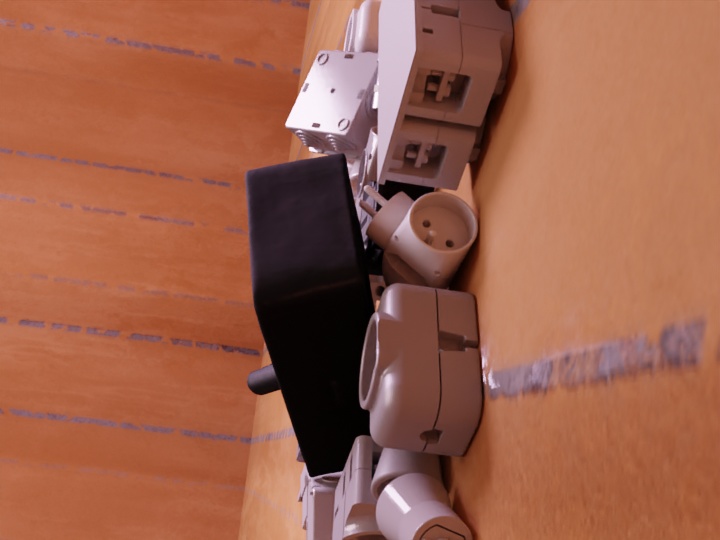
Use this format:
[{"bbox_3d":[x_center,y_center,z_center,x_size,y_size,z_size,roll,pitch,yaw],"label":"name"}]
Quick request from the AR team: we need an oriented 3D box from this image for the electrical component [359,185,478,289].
[{"bbox_3d":[0.031,-0.023,0.686,0.043,0.079,0.077,-43,-12,-27],"label":"electrical component"}]

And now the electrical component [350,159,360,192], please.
[{"bbox_3d":[0.013,-0.103,1.005,0.045,0.045,0.055,114,163,-64],"label":"electrical component"}]

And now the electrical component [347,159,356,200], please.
[{"bbox_3d":[-0.002,-0.085,1.098,0.045,0.045,0.055,-98,17,-64],"label":"electrical component"}]

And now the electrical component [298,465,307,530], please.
[{"bbox_3d":[-0.034,0.213,1.024,0.081,0.042,0.063,106,167,-50],"label":"electrical component"}]

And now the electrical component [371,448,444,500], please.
[{"bbox_3d":[0.032,0.109,0.661,0.044,0.044,0.065,107,174,-47],"label":"electrical component"}]

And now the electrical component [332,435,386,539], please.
[{"bbox_3d":[0.013,0.156,0.705,0.089,0.050,0.055,107,169,-52],"label":"electrical component"}]

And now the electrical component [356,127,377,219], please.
[{"bbox_3d":[0.021,-0.085,0.925,0.079,0.044,0.077,-100,20,-66],"label":"electrical component"}]

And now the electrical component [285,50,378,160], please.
[{"bbox_3d":[-0.012,-0.152,0.985,0.100,0.048,0.099,14,76,42],"label":"electrical component"}]

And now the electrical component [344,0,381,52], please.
[{"bbox_3d":[0.017,-0.217,1.044,0.095,0.059,0.053,119,157,-70],"label":"electrical component"}]

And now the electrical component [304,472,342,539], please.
[{"bbox_3d":[-0.010,0.204,0.812,0.062,0.061,0.096,-154,65,-82],"label":"electrical component"}]

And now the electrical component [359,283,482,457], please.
[{"bbox_3d":[0.034,0.056,0.626,0.053,0.059,0.095,106,169,-46],"label":"electrical component"}]

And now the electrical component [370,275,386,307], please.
[{"bbox_3d":[0.000,0.000,0.948,0.057,0.058,0.078,-179,98,-79],"label":"electrical component"}]

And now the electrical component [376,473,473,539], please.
[{"bbox_3d":[0.037,0.141,0.587,0.065,0.044,0.044,-151,69,-77],"label":"electrical component"}]

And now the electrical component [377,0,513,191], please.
[{"bbox_3d":[0.052,-0.154,0.710,0.105,0.060,0.186,106,169,-47],"label":"electrical component"}]

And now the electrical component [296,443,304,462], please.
[{"bbox_3d":[-0.030,0.144,1.036,0.089,0.050,0.055,110,166,-56],"label":"electrical component"}]
